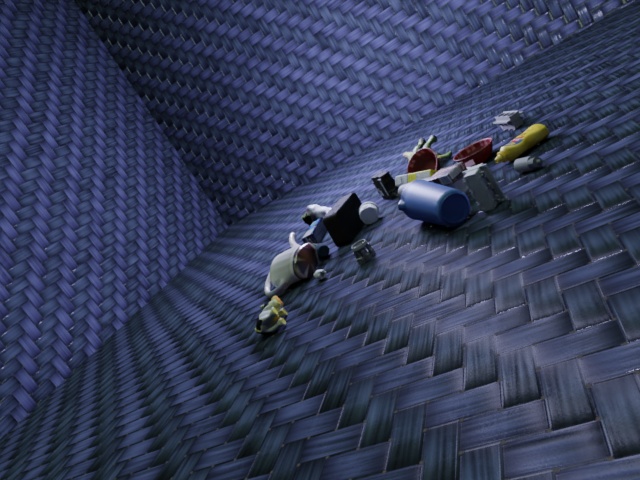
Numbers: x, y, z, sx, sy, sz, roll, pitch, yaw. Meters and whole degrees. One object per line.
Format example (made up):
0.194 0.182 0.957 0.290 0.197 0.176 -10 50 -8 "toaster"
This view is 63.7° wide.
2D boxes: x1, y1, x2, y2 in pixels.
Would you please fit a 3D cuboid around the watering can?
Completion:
-0.100 0.068 1.931 0.222 0.103 0.356 -23 33 39 "watering can"

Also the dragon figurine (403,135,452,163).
0.422 -0.332 2.265 0.245 0.121 0.409 -45 15 -18 "dragon figurine"

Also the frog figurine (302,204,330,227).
0.007 -0.122 2.421 0.161 0.120 0.139 -30 42 -30 "frog figurine"
